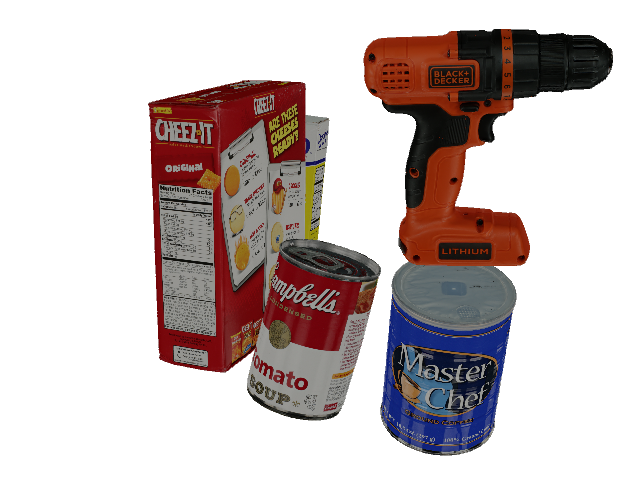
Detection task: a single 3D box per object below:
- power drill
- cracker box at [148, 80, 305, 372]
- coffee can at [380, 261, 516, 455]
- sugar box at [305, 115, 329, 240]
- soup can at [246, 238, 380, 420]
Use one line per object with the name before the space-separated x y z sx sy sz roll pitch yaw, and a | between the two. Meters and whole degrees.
power drill | 0.128 -0.073 0.832 0.184 0.188 0.057 1 27 8
cracker box | -0.074 -0.019 0.891 0.072 0.214 0.164 6 16 22
coffee can | 0.107 0.097 0.914 0.103 0.140 0.103 2 32 -1
sugar box | -0.046 -0.043 1.098 0.093 0.176 0.048 8 16 15
soup can | -0.006 0.058 0.701 0.068 0.102 0.068 14 15 -4
